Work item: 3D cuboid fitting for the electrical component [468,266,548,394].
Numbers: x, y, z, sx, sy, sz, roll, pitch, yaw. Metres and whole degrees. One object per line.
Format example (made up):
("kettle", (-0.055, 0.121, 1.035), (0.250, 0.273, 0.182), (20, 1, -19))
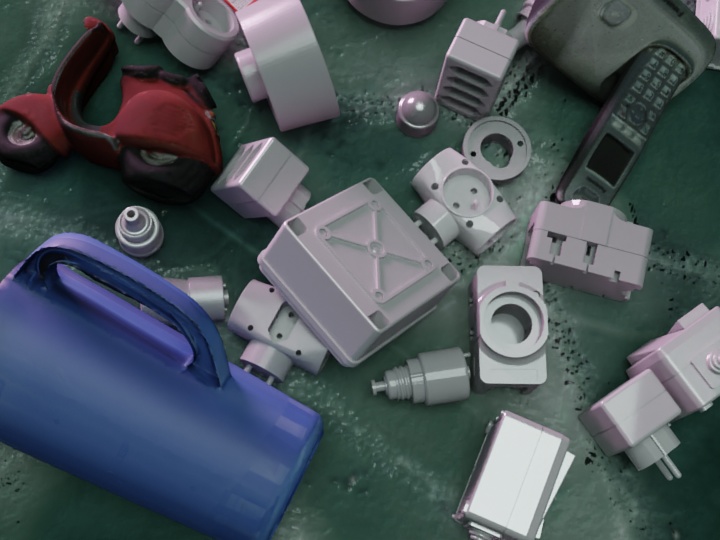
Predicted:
("electrical component", (0.111, 0.045, 0.815), (0.050, 0.055, 0.089), (1, 74, -3))

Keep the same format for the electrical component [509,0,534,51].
("electrical component", (0.149, -0.205, 0.896), (0.062, 0.043, 0.043), (-34, 78, -11))

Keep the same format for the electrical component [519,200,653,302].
("electrical component", (0.176, -0.018, 0.839), (0.089, 0.050, 0.055), (15, 74, 1))

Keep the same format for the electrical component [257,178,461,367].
("electrical component", (0.000, 0.000, 0.799), (0.108, 0.056, 0.109), (49, 45, 10))

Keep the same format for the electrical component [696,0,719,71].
("electrical component", (0.334, -0.214, 0.905), (0.100, 0.048, 0.099), (9, 74, 0))

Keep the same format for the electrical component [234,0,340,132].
("electrical component", (-0.063, -0.160, 0.841), (0.060, 0.108, 0.108), (-22, 76, -3))

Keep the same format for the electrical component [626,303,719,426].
("electrical component", (0.245, 0.068, 0.794), (0.062, 0.096, 0.061), (-33, 78, -12))

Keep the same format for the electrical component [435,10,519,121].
("electrical component", (0.100, -0.174, 0.863), (0.047, 0.083, 0.075), (25, 74, 4))

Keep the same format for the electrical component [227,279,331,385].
("electrical component", (-0.065, 0.058, 0.808), (0.077, 0.043, 0.079), (27, 74, 5))

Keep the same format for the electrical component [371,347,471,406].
("electrical component", (0.047, 0.082, 0.809), (0.078, 0.040, 0.040), (-9, 75, -5))

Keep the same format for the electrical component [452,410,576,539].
("electrical component", (0.110, 0.159, 0.778), (0.061, 0.061, 0.096), (23, 74, 4))

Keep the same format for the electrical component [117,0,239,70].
("electrical component", (-0.171, -0.214, 0.871), (0.138, 0.074, 0.052), (42, 37, -9))

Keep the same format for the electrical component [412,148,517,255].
("electrical component", (0.068, -0.043, 0.844), (0.079, 0.044, 0.077), (-39, 80, -13))

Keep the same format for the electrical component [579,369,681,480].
("electrical component", (0.209, 0.122, 0.793), (0.047, 0.065, 0.076), (-32, 78, -11))

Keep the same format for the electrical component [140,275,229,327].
("electrical component", (-0.133, 0.023, 0.816), (0.065, 0.044, 0.044), (-4, 74, -9))

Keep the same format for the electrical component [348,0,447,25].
("electrical component", (0.032, -0.256, 0.895), (0.108, 0.060, 0.108), (1, 73, -3))

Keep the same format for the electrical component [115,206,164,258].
("electrical component", (-0.170, -0.033, 0.819), (0.035, 0.061, 0.035), (1, 74, -3))

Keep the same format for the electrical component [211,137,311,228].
("electrical component", (-0.065, -0.059, 0.835), (0.077, 0.066, 0.047), (40, 74, -22))
